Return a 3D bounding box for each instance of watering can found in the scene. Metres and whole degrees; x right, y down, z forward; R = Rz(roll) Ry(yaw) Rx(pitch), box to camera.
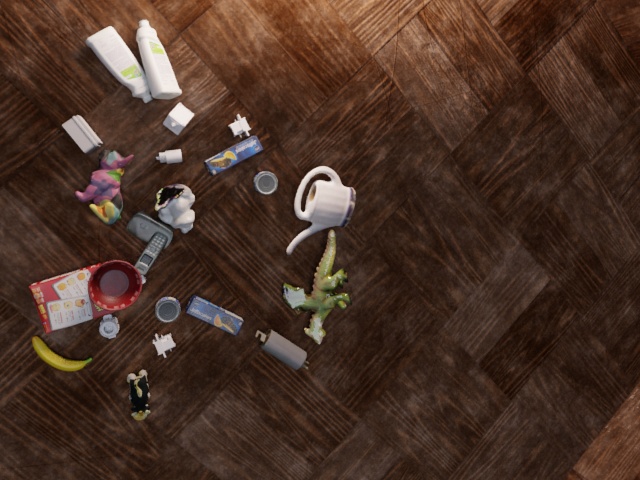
[{"bbox_3d":[0.006,-0.095,1.889,0.224,0.105,0.344,12,104,-19],"label":"watering can"}]

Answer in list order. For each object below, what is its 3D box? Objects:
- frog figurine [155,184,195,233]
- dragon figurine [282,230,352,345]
[{"bbox_3d":[-0.478,-0.107,1.745,0.139,0.124,0.156,-50,143,-17],"label":"frog figurine"},{"bbox_3d":[-0.020,0.181,1.895,0.243,0.123,0.408,-13,98,-8],"label":"dragon figurine"}]
